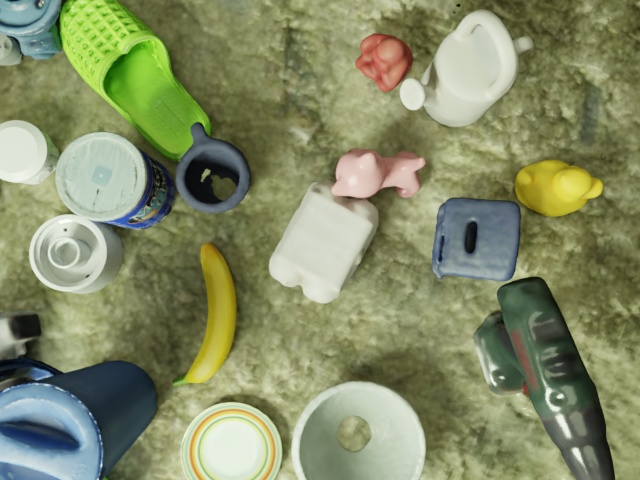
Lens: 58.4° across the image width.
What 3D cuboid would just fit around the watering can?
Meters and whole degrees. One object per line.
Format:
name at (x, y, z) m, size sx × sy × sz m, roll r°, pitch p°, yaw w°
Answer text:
watering can at (0.184, -0.207, 0.703) m, size 0.101 × 0.194 × 0.173 m, roll 42°, pitch 87°, yaw 2°

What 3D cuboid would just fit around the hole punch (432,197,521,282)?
hole punch at (0.200, 0.001, 0.744) m, size 0.101 × 0.091 × 0.109 m, roll 7°, pitch 87°, yaw -1°

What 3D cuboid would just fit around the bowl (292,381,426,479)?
bowl at (0.048, 0.258, 0.735) m, size 0.167 × 0.074 × 0.167 m, roll 0°, pitch 87°, yaw -1°

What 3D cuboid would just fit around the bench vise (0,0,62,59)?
bench vise at (-0.393, -0.348, 0.687) m, size 0.121 × 0.219 × 0.207 m, roll -25°, pitch 87°, yaw -2°

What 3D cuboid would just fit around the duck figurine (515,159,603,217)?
duck figurine at (0.316, -0.073, 0.753) m, size 0.104 × 0.086 × 0.077 m, roll 10°, pitch 87°, yaw 0°

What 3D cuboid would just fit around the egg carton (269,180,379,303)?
egg carton at (0.007, 0.003, 0.751) m, size 0.107 × 0.069 × 0.150 m, roll 27°, pitch 87°, yaw 1°

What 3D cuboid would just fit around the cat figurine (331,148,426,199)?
cat figurine at (0.073, -0.088, 0.733) m, size 0.128 × 0.117 × 0.067 m, roll -9°, pitch 87°, yaw -1°

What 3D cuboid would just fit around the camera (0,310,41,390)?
camera at (-0.431, 0.166, 0.717) m, size 0.143 × 0.101 × 0.137 m, roll -14°, pitch 87°, yaw -2°

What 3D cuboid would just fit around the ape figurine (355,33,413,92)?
ape figurine at (0.089, -0.240, 0.754) m, size 0.076 × 0.092 × 0.078 m, roll -8°, pitch 87°, yaw -1°

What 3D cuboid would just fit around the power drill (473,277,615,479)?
power drill at (0.256, 0.156, 0.678) m, size 0.075 × 0.208 × 0.230 m, roll -18°, pitch 87°, yaw -2°

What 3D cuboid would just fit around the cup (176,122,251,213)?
cup at (-0.136, -0.088, 0.740) m, size 0.091 × 0.095 × 0.118 m, roll -20°, pitch 87°, yaw -2°
